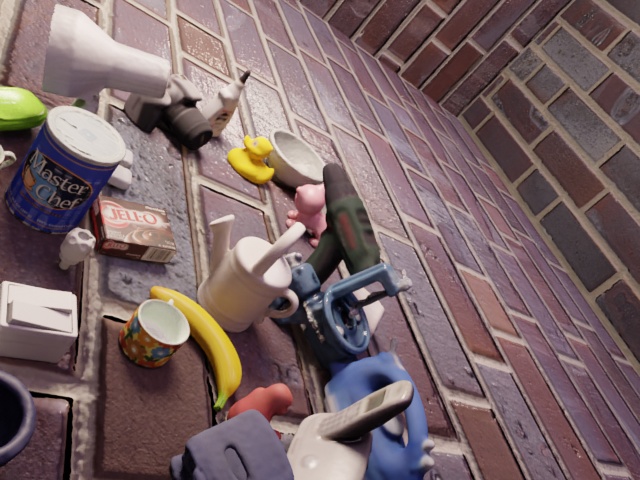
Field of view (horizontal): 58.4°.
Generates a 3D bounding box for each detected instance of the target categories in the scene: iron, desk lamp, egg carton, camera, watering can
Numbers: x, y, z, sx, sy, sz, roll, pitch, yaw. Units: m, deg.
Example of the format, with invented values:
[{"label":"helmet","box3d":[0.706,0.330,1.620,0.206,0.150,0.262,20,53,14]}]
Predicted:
[{"label":"iron","box3d":[0.107,0.279,0.853,0.119,0.141,0.257,19,36,-40]},{"label":"desk lamp","box3d":[-0.333,-0.214,0.857,0.204,0.213,0.117,25,33,-34]},{"label":"egg carton","box3d":[0.058,0.139,1.062,0.107,0.069,0.150,44,27,-1]},{"label":"camera","box3d":[-0.276,-0.249,1.112,0.136,0.100,0.143,49,27,10]},{"label":"watering can","box3d":[-0.097,0.039,0.850,0.173,0.193,0.101,34,28,-20]}]

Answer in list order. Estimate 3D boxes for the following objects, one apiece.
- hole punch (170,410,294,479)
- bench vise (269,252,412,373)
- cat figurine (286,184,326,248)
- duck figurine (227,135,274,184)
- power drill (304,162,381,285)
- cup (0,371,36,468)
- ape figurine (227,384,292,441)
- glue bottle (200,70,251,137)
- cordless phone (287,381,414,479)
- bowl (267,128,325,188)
[{"label":"hole punch","box3d":[-0.097,0.262,0.647,0.101,0.091,0.108,0,50,-54]},{"label":"bench vise","box3d":[0.027,0.093,0.918,0.208,0.219,0.121,40,27,-8]},{"label":"cat figurine","box3d":[-0.011,-0.063,1.200,0.128,0.117,0.067,35,28,-17]},{"label":"duck figurine","box3d":[-0.134,-0.178,1.225,0.105,0.086,0.077,39,27,-11]},{"label":"power drill","box3d":[0.009,0.004,1.032,0.076,0.208,0.229,8,44,-50]},{"label":"cup","box3d":[-0.309,0.173,0.475,0.091,0.094,0.118,46,27,4]},{"label":"ape figurine","box3d":[-0.070,0.221,0.742,0.076,0.092,0.077,30,30,-26]},{"label":"glue bottle","box3d":[-0.197,-0.288,1.196,0.037,0.173,0.078,49,27,10]},{"label":"cordless phone","box3d":[0.042,0.259,0.742,0.094,0.184,0.148,41,27,-7]},{"label":"bowl","box3d":[-0.066,-0.175,1.329,0.168,0.074,0.167,33,29,-21]}]
